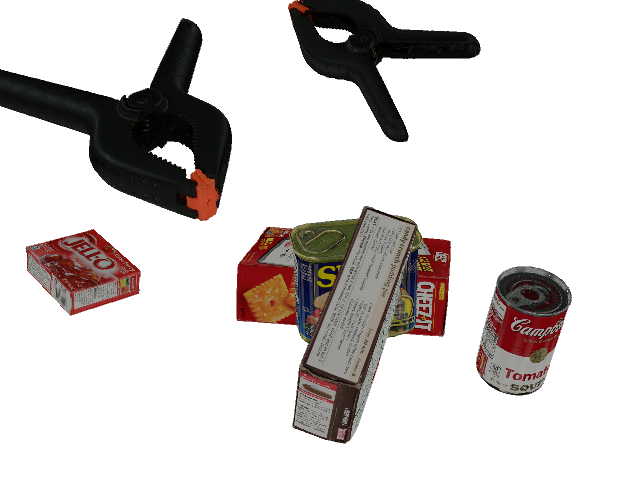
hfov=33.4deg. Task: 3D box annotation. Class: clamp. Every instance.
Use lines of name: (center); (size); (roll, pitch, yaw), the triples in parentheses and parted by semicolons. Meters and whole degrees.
clamp: (-0.114, -0.087, 0.729); (0.164, 0.036, 0.210); (-27, 48, -26)
clamp: (0.050, -0.169, 0.930); (0.120, 0.172, 0.039); (-40, -23, -19)

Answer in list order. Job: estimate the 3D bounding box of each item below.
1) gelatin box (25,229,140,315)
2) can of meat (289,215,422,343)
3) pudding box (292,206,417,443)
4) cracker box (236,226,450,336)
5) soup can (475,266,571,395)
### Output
gelatin box: (-0.222, 0.027, 0.995); (0.073, 0.030, 0.089); (-17, 39, -36)
can of meat: (0.028, 0.033, 0.853); (0.102, 0.084, 0.057); (-6, 29, -8)
pudding box: (0.020, 0.051, 0.623); (0.039, 0.113, 0.090); (17, -31, 7)
cracker box: (0.030, 0.042, 1.144); (0.214, 0.072, 0.164); (5, 15, 7)
soup can: (0.185, 0.084, 0.985); (0.068, 0.102, 0.068); (5, 36, -4)
